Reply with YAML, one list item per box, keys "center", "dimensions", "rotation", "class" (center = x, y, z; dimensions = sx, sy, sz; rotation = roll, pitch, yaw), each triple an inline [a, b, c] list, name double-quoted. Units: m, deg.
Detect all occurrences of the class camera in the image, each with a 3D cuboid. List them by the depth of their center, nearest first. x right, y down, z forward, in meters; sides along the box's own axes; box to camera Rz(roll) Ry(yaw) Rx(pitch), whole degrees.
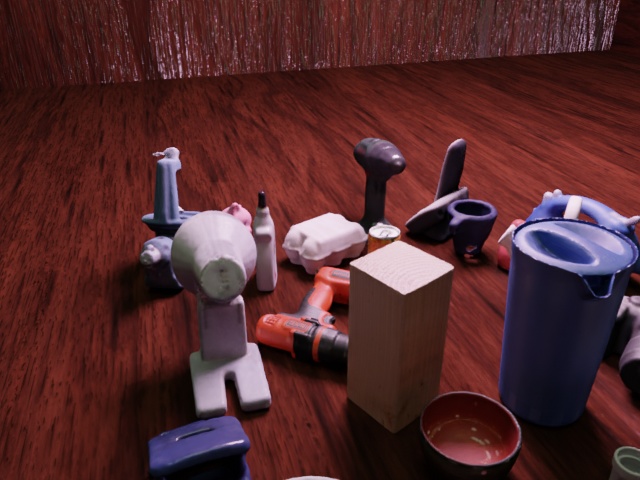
- center: [0.442, 0.139, 0.781]
  dimensions: [0.142, 0.101, 0.137]
  rotation: [20, 34, 34]
  class: "camera"

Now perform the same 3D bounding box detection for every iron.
- center: [0.462, -0.021, 1.039]
  dimensions: [0.119, 0.141, 0.257]
  rotation: [-14, 31, -24]
  class: "iron"

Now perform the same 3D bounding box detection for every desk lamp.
- center: [-0.130, 0.087, 0.767]
  dimensions: [0.118, 0.214, 0.202]
  rotation: [-8, 29, -14]
  class: "desk lamp"

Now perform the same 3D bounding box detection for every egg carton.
- center: [0.010, 0.004, 1.077]
  dimensions: [0.151, 0.069, 0.107]
  rotation: [-22, 35, -35]
  class: "egg carton"

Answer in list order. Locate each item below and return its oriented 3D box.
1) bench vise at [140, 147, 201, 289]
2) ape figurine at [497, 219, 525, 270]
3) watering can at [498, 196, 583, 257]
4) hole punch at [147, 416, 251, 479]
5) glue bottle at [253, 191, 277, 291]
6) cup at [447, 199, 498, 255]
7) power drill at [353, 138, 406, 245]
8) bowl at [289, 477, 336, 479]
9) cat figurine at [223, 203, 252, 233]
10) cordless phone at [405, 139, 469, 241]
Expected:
- center: [-0.253, -0.037, 0.998]
  dimensions: [0.121, 0.220, 0.207]
  rotation: [-6, 28, -10]
  class: "bench vise"
- center: [0.361, 0.006, 1.042]
  dimensions: [0.076, 0.092, 0.077]
  rotation: [-9, 29, -15]
  class: "ape figurine"
- center: [0.371, 0.023, 0.900]
  dimensions: [0.172, 0.194, 0.101]
  rotation: [3, 28, 7]
  class: "watering can"
- center: [-0.134, 0.233, 0.621]
  dimensions: [0.109, 0.091, 0.100]
  rotation: [-11, 30, -19]
  class: "hole punch"
- center: [-0.095, -0.003, 0.980]
  dimensions: [0.037, 0.173, 0.078]
  rotation: [-3, 28, -4]
  class: "glue bottle"
- center: [0.276, -0.014, 1.080]
  dimensions: [0.091, 0.095, 0.118]
  rotation: [22, 35, 36]
  class: "cup"
- center: [0.117, -0.100, 1.124]
  dimensions: [0.076, 0.208, 0.229]
  rotation: [-6, 28, -10]
  class: "power drill"
- center: [-0.009, 0.301, 0.507]
  dimensions: [0.167, 0.075, 0.167]
  rotation: [0, 28, 0]
  class: "bowl"
- center: [-0.170, -0.013, 1.059]
  dimensions: [0.067, 0.118, 0.128]
  rotation: [15, 32, 28]
  class: "cat figurine"
- center: [0.243, -0.105, 1.156]
  dimensions: [0.093, 0.185, 0.148]
  rotation: [19, 33, 32]
  class: "cordless phone"
